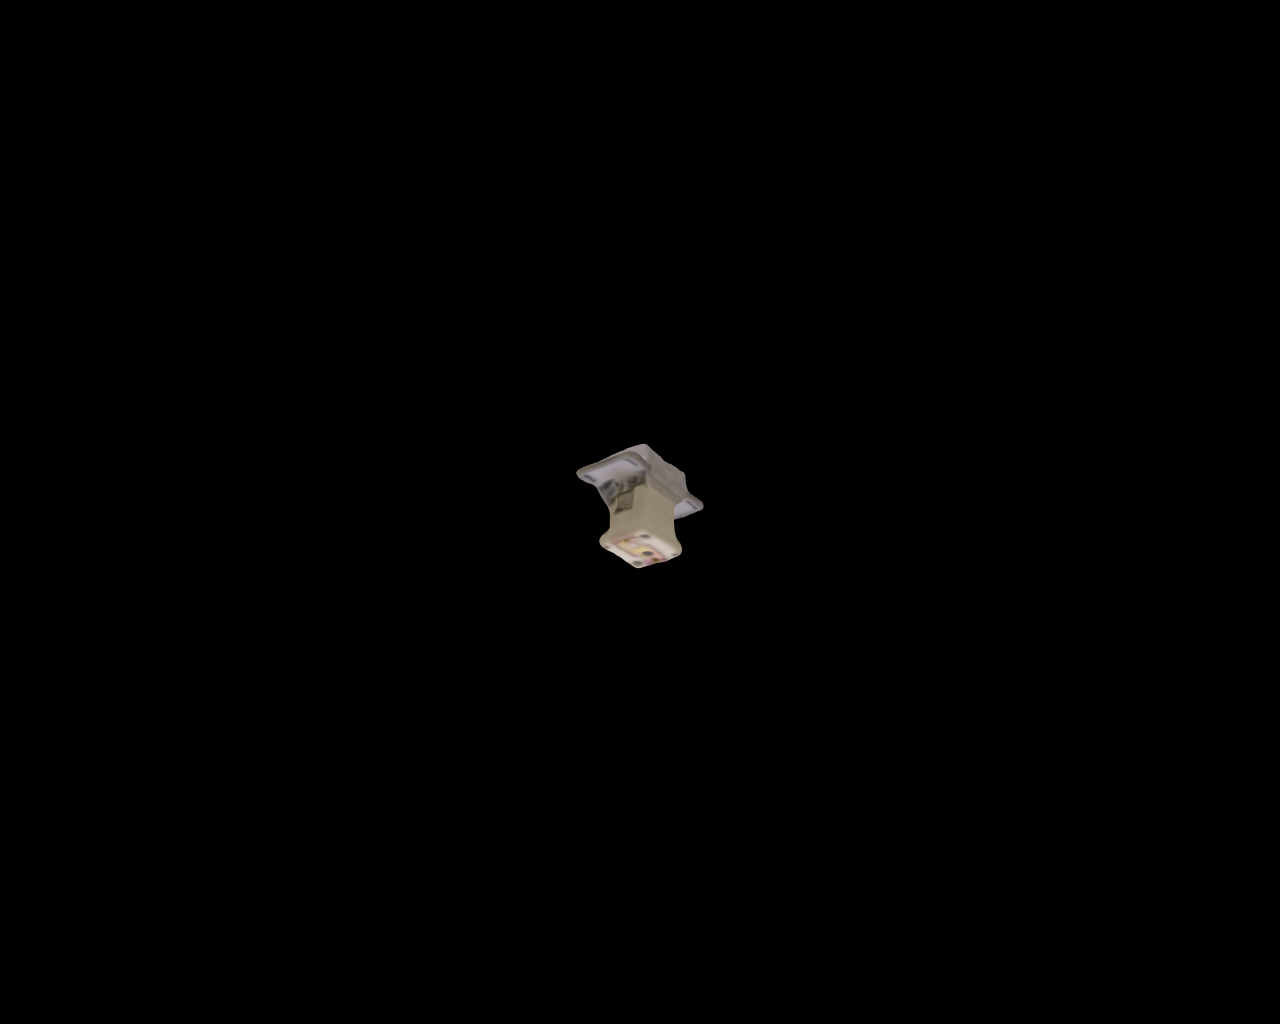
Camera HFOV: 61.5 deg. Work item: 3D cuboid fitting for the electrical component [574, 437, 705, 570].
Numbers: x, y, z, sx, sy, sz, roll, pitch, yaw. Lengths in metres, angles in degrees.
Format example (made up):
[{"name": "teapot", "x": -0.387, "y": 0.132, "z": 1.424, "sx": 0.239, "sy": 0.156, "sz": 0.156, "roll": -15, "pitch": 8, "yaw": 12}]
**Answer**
[{"name": "electrical component", "x": 0.001, "y": -0.003, "z": 0.650, "sx": 0.042, "sy": 0.064, "sz": 0.081, "roll": -19, "pitch": -34, "yaw": 31}]
